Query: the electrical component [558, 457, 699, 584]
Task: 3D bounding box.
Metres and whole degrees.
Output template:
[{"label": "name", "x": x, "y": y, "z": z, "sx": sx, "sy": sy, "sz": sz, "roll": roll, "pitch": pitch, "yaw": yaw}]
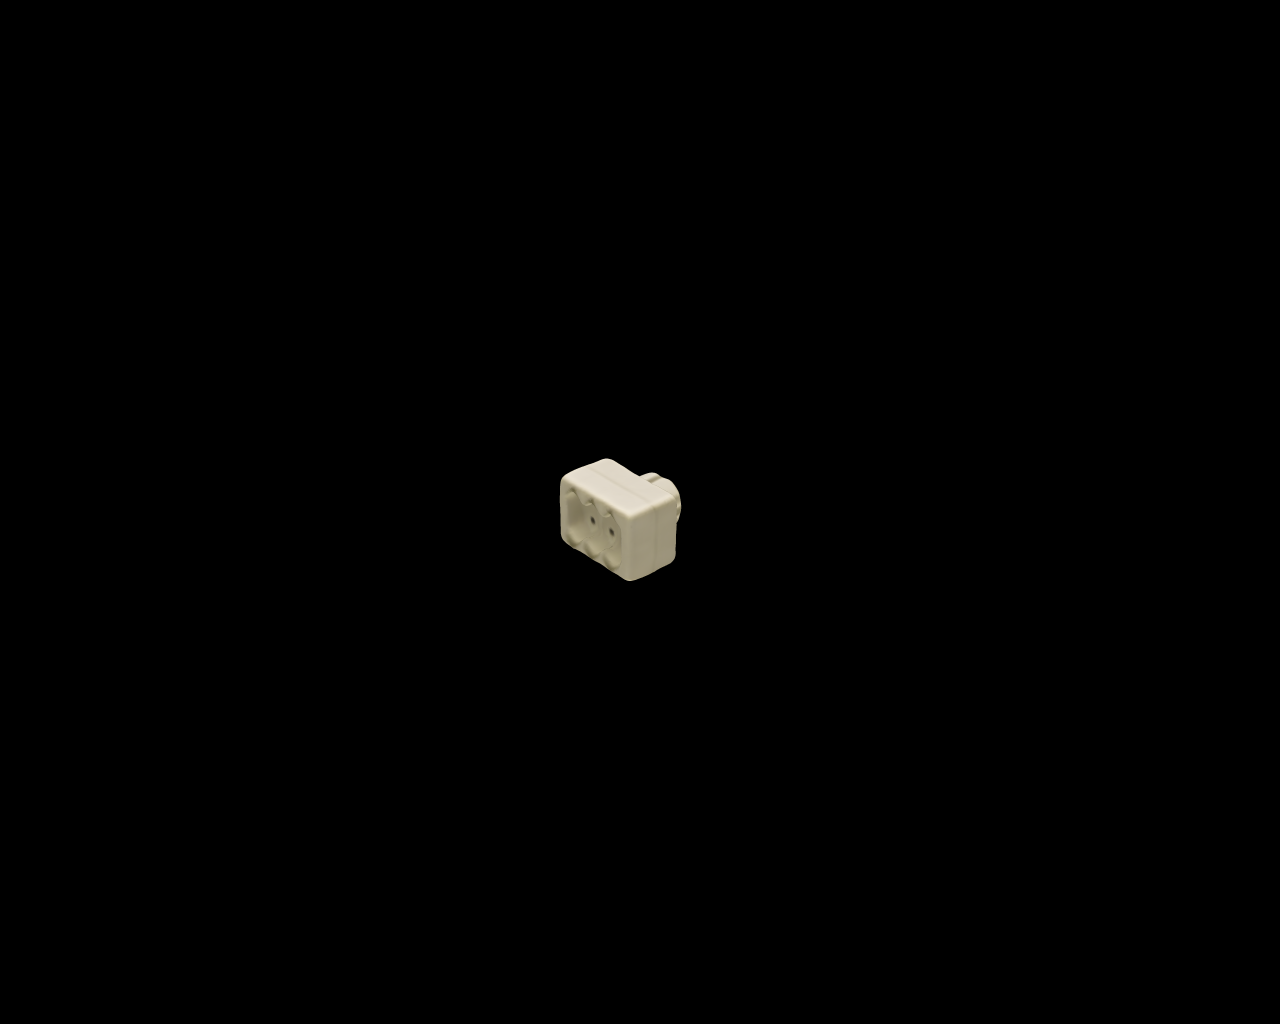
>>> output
[{"label": "electrical component", "x": 0.001, "y": -0.003, "z": 0.650, "sx": 0.077, "sy": 0.047, "sz": 0.066, "roll": -24, "pitch": 39, "yaw": -34}]
